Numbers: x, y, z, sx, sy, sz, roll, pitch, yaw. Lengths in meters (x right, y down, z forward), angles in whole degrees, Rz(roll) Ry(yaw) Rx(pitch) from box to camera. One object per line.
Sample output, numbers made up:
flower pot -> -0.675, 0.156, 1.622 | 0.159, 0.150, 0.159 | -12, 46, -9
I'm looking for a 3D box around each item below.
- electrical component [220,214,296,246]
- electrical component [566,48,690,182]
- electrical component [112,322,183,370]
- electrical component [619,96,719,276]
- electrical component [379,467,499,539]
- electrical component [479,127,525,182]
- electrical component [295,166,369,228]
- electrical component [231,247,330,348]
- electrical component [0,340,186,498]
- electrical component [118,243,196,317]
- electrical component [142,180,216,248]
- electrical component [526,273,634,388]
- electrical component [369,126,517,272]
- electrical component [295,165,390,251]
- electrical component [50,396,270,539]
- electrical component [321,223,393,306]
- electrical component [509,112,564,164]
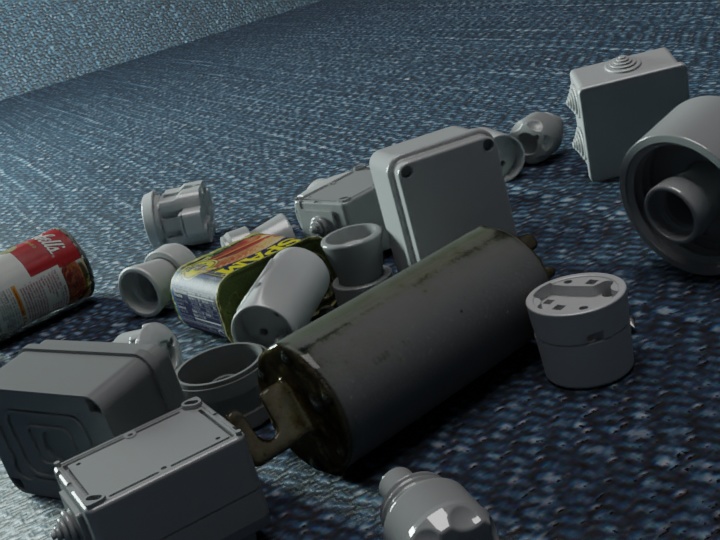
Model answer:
electrical component -> -0.082, -0.017, 0.888 | 0.055, 0.045, 0.045 | -20, 20, -13
electrical component -> 0.226, -0.131, 0.900 | 0.100, 0.099, 0.048 | -13, 32, 5
electrical component -> -0.155, 0.063, 0.727 | 0.062, 0.048, 0.048 | -12, 19, 26
electrical component -> 0.214, -0.048, 0.676 | 0.060, 0.108, 0.108 | -33, 26, -27
electrical component -> 0.029, 0.108, 0.464 | 0.043, 0.043, 0.062 | -21, 29, -17
electrical component -> 0.116, -0.110, 0.999 | 0.043, 0.043, 0.081 | -19, 20, -12
electrical component -> -0.024, -0.063, 0.971 | 0.077, 0.043, 0.079 | -25, 22, -27
electrical component -> -0.060, 0.034, 0.715 | 0.079, 0.044, 0.077 | -54, 5, 33
electrical component -> -0.155, 0.085, 0.616 | 0.113, 0.078, 0.057 | -1, 27, 34
electrical component -> -0.163, 0.007, 0.880 | 0.045, 0.045, 0.055 | -2, 23, 32
electrical component -> -0.174, -0.051, 1.028 | 0.057, 0.058, 0.078 | -11, 20, 3
electrical component -> 0.124, 0.034, 0.599 | 0.055, 0.047, 0.055 | -13, 20, 5
electrical component -> 0.061, -0.035, 0.735 | 0.078, 0.113, 0.057 | -19, 17, -12
electrical component -> -0.004, -0.041, 0.872 | 0.062, 0.061, 0.096 | 7, 29, 45
electrical component -> -0.101, 0.115, 0.521 | 0.096, 0.061, 0.062 | -24, 21, -24
electrical component -> 0.000, 0.000, 0.767 | 0.045, 0.055, 0.045 | -13, 20, 5
electrical component -> 0.170, -0.128, 1.009 | 0.043, 0.043, 0.062 | 1, 25, 37
